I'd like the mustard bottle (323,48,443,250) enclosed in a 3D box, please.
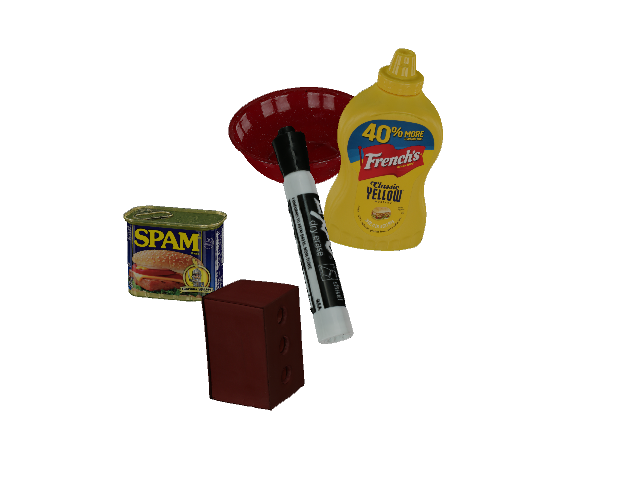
[{"bbox_3d":[0.062,-0.084,0.982,0.096,0.192,0.058,5,31,-6],"label":"mustard bottle"}]

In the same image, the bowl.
[{"bbox_3d":[-0.021,-0.109,1.199,0.162,0.055,0.162,-3,38,2],"label":"bowl"}]

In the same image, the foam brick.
[{"bbox_3d":[-0.047,0.072,0.757,0.051,0.078,0.052,5,17,29],"label":"foam brick"}]

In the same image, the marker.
[{"bbox_3d":[-0.005,-0.005,0.571,0.020,0.121,0.020,-13,-16,-4],"label":"marker"}]

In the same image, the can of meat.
[{"bbox_3d":[-0.148,0.014,1.092,0.102,0.084,0.057,5,17,10],"label":"can of meat"}]
